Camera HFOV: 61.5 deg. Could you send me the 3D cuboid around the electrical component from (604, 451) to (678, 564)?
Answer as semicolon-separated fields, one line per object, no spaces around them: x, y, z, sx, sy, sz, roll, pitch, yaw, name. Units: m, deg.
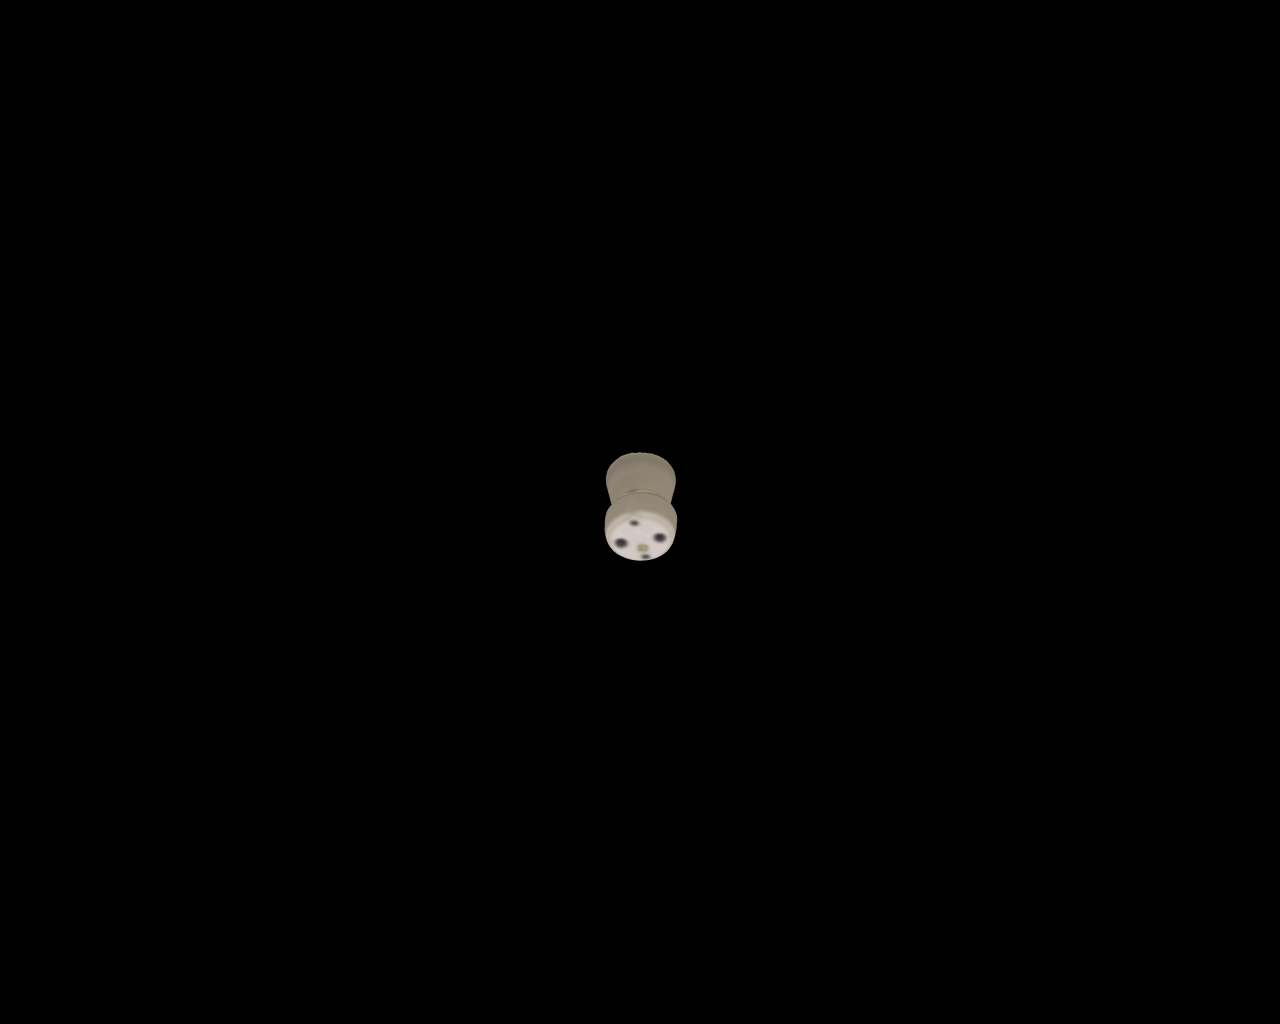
0.001;-0.003;0.650;0.045;0.044;0.055;0;44;0;electrical component
